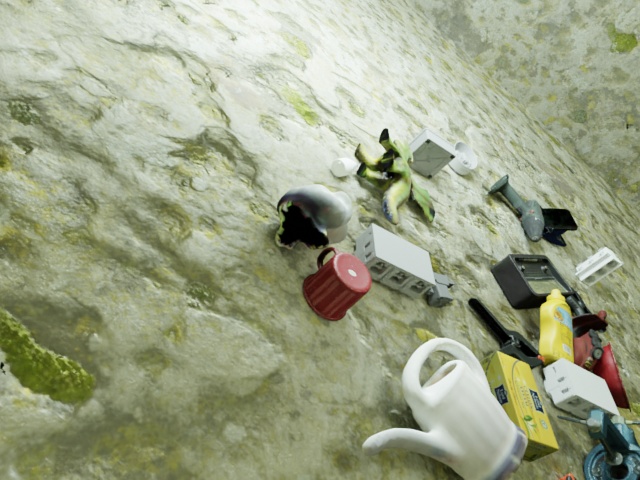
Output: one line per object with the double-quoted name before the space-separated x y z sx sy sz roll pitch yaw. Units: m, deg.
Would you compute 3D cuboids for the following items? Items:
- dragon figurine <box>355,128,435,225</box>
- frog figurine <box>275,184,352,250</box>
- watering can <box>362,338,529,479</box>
"dragon figurine" 0.207 -0.130 1.238 0.240 0.120 0.421 31 37 -31
"frog figurine" 0.003 -0.046 0.913 0.161 0.136 0.123 -27 91 -53
"watering can" 0.197 0.285 0.780 0.225 0.102 0.352 50 36 8
